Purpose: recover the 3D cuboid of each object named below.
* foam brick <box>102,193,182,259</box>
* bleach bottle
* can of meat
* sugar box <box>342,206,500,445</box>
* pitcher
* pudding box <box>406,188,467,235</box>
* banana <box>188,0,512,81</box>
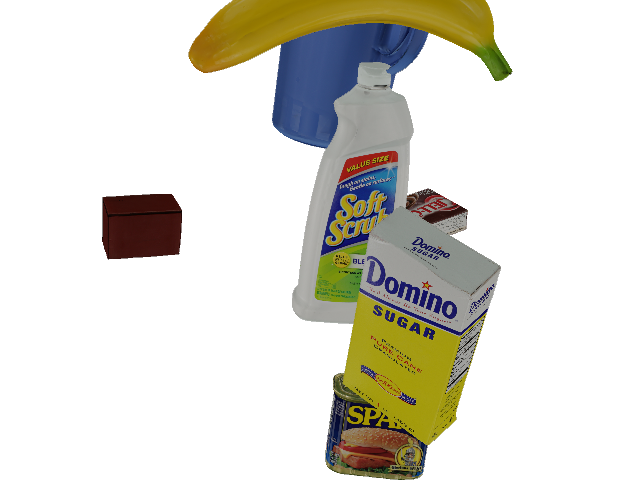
[{"bbox_3d":[-0.189,-0.016,1.127,0.078,0.051,0.053,-4,24,-17],"label":"foam brick"},{"bbox_3d":[0.032,-0.045,1.022,0.102,0.251,0.068,3,22,-4],"label":"bleach bottle"},{"bbox_3d":[0.057,0.182,1.037,0.102,0.084,0.057,7,16,-2],"label":"can of meat"},{"bbox_3d":[0.072,0.068,0.812,0.093,0.176,0.048,33,51,25],"label":"sugar box"},{"bbox_3d":[0.032,-0.210,1.014,0.145,0.243,0.149,11,18,0],"label":"pitcher"},{"bbox_3d":[0.146,-0.032,1.571,0.113,0.039,0.090,-21,34,-28],"label":"pudding box"},{"bbox_3d":[0.021,-0.131,0.622,0.197,0.069,0.037,-1,-15,-14],"label":"banana"}]
